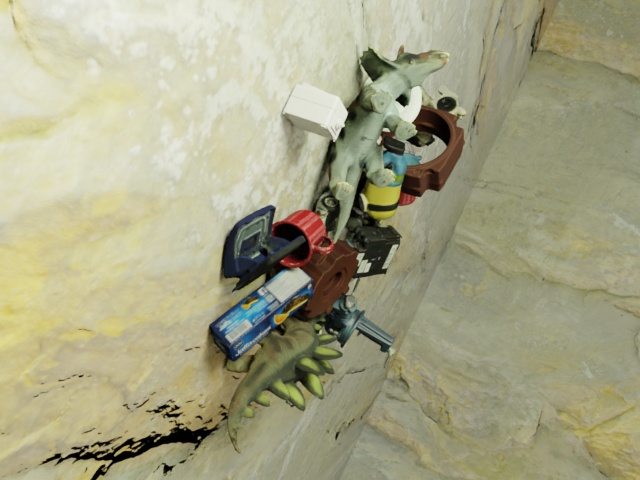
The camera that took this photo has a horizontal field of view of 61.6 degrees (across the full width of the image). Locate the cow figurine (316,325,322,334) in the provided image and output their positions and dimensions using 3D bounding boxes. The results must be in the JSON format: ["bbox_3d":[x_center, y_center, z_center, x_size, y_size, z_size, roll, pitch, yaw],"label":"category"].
[{"bbox_3d":[-0.045,0.235,1.289,0.167,0.068,0.098,-11,117,-70],"label":"cow figurine"}]

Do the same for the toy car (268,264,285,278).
[{"bbox_3d":[-0.036,0.046,1.111,0.202,0.053,0.089,-19,135,-55],"label":"toy car"}]

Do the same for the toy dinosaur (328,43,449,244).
[{"bbox_3d":[0.084,-0.202,1.039,0.404,0.131,0.192,-58,-156,27],"label":"toy dinosaur"}]

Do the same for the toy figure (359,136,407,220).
[{"bbox_3d":[0.138,-0.123,1.132,0.082,0.089,0.180,-32,149,-48],"label":"toy figure"}]

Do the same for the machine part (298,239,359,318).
[{"bbox_3d":[0.012,0.082,1.117,0.179,0.056,0.179,-41,152,-28],"label":"machine part"}]

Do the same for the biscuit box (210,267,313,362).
[{"bbox_3d":[-0.103,0.129,0.977,0.203,0.059,0.062,-37,150,-26],"label":"biscuit box"}]

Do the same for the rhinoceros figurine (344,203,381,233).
[{"bbox_3d":[0.114,-0.084,1.274,0.073,0.112,0.190,-46,-168,44],"label":"rhinoceros figurine"}]

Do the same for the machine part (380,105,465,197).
[{"bbox_3d":[0.211,-0.211,1.224,0.201,0.202,0.087,-57,156,-22],"label":"machine part"}]

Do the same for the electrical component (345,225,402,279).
[{"bbox_3d":[0.108,0.026,1.222,0.134,0.058,0.114,-2,126,-37],"label":"electrical component"}]

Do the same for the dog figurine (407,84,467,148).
[{"bbox_3d":[0.303,-0.303,1.408,0.121,0.173,0.190,-50,150,-9],"label":"dog figurine"}]

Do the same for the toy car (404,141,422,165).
[{"bbox_3d":[0.189,-0.203,1.350,0.161,0.109,0.103,5,86,-57],"label":"toy car"}]

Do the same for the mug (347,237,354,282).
[{"bbox_3d":[0.054,0.039,1.292,0.109,0.081,0.107,-48,146,-8],"label":"mug"}]

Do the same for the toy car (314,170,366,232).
[{"bbox_3d":[0.043,-0.090,1.162,0.202,0.056,0.073,-46,157,-39],"label":"toy car"}]

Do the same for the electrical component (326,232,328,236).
[{"bbox_3d":[-0.002,-0.004,1.192,0.063,0.021,0.093,-46,151,-42],"label":"electrical component"}]

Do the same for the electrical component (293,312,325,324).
[{"bbox_3d":[-0.024,0.168,1.256,0.119,0.075,0.047,-45,153,-35],"label":"electrical component"}]

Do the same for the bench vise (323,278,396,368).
[{"bbox_3d":[0.105,0.225,1.433,0.129,0.241,0.223,-52,172,-42],"label":"bench vise"}]

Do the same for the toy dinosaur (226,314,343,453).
[{"bbox_3d":[-0.074,0.229,1.028,0.471,0.199,0.105,-36,142,-56],"label":"toy dinosaur"}]

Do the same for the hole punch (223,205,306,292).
[{"bbox_3d":[-0.105,0.013,0.894,0.116,0.092,0.142,-42,179,36],"label":"hole punch"}]
